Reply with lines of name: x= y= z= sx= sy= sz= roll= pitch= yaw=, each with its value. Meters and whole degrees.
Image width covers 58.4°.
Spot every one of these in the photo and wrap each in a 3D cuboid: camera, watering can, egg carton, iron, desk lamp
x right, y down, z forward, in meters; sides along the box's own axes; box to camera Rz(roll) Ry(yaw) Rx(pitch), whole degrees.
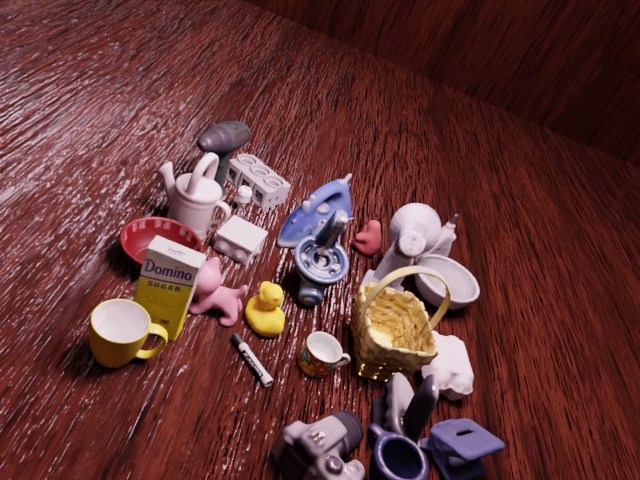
camera: x=0.022 y=0.329 z=0.896 sx=0.143 sy=0.101 sz=0.137 roll=42 pitch=37 yaw=25
watering can: x=-0.268 y=-0.102 z=1.217 sx=0.173 sy=0.194 sz=0.101 roll=17 pitch=34 yaw=-12
egg carton: x=0.251 y=0.254 z=1.173 sx=0.107 sy=0.069 sz=0.150 roll=16 pitch=35 yaw=-14
iron: x=-0.005 y=-0.078 z=1.399 sx=0.118 sy=0.141 sz=0.259 roll=36 pitch=35 yaw=16
desk lamp: x=0.186 y=0.038 z=1.298 sx=0.118 sy=0.213 sz=0.203 roll=27 pitch=34 yaw=4

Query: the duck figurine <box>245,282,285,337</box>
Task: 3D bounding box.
duck figurine: x=-0.098 y=0.128 z=1.109 sx=0.078 sy=0.086 sz=0.104 roll=3 pitch=39 yaw=-29

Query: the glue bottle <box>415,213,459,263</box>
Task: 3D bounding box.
glue bottle: x=0.310 y=0.002 z=1.463 sx=0.078 sy=0.173 sz=0.037 roll=5 pitch=38 yaw=-27

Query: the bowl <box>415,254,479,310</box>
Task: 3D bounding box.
bowl: x=0.295 y=0.114 z=1.389 sx=0.168 sy=0.074 sz=0.167 roll=17 pitch=34 yaw=-12

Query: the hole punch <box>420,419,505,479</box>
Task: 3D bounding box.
hole punch: x=0.250 y=0.359 z=1.010 sx=0.109 sy=0.091 sz=0.101 roll=-2 pitch=42 yaw=-34

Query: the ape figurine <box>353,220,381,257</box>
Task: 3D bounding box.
ape figurine: x=0.125 y=-0.011 z=1.435 sx=0.078 sy=0.092 sz=0.076 roll=3 pitch=39 yaw=-29

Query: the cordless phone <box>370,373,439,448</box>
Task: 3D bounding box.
cordless phone: x=0.162 y=0.276 z=0.983 sx=0.094 sy=0.185 sz=0.147 roll=18 pitch=34 yaw=-9

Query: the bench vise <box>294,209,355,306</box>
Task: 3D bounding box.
bench vise: x=0.000 y=0.003 z=1.221 sx=0.122 sy=0.219 sz=0.207 roll=7 pitch=37 yaw=-25

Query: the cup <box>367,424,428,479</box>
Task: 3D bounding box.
cup: x=0.103 y=0.361 z=0.910 sx=0.092 sy=0.095 sz=0.117 roll=-12 pitch=48 yaw=-42

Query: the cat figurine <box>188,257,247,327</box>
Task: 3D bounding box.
cat figurine: x=-0.198 y=0.087 z=1.071 sx=0.128 sy=0.117 sz=0.067 roll=20 pitch=34 yaw=-7

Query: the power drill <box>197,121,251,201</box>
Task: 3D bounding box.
power drill: x=-0.239 y=-0.182 z=1.331 sx=0.075 sy=0.208 sz=0.230 roll=27 pitch=34 yaw=3
